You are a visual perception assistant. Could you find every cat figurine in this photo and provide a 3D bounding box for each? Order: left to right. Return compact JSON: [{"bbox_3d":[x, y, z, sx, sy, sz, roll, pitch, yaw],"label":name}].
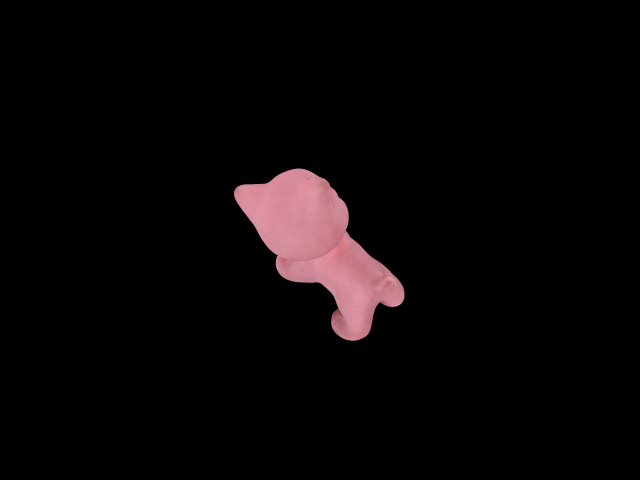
[{"bbox_3d":[0.004,0.001,0.400,0.127,0.118,0.067,41,75,14],"label":"cat figurine"}]
